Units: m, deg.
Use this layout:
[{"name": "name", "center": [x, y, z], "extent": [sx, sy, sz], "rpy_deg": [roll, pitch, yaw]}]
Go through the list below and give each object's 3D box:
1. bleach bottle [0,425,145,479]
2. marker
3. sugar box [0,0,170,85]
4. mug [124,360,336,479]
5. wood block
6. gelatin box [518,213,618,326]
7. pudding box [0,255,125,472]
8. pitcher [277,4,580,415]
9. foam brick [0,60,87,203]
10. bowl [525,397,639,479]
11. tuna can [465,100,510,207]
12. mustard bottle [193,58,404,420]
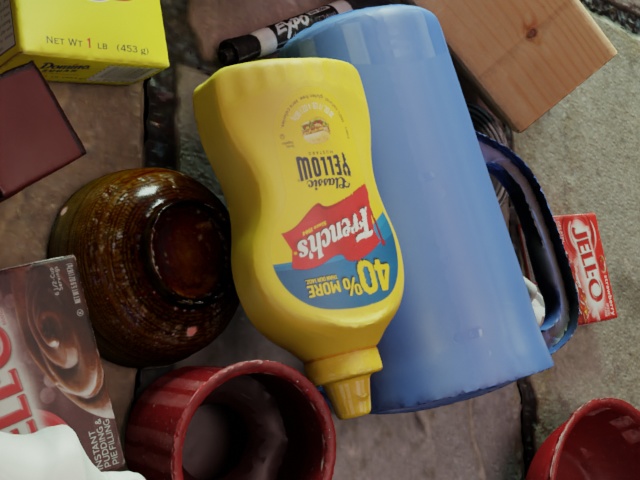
[{"name": "bleach bottle", "center": [-0.189, 0.095, 0.422], "extent": [0.250, 0.068, 0.102], "rpy_deg": [9, 90, -29]}, {"name": "marker", "center": [-0.022, -0.136, 0.703], "extent": [0.120, 0.020, 0.020], "rpy_deg": [-30, 99, -42]}, {"name": "sugar box", "center": [-0.142, -0.176, 0.589], "extent": [0.093, 0.048, 0.176], "rpy_deg": [-3, 82, -43]}, {"name": "mug", "center": [-0.048, 0.119, 0.561], "extent": [0.093, 0.082, 0.117], "rpy_deg": [-20, 98, -31]}, {"name": "wood block", "center": [0.101, -0.186, 0.747], "extent": [0.206, 0.091, 0.090], "rpy_deg": [47, 9, -18]}, {"name": "gelatin box", "center": [0.198, 0.024, 0.848], "extent": [0.073, 0.030, 0.089], "rpy_deg": [-5, 82, -43]}, {"name": "pudding box", "center": [-0.153, 0.071, 0.518], "extent": [0.089, 0.039, 0.113], "rpy_deg": [-13, 88, -42]}, {"name": "pitcher", "center": [0.061, -0.018, 0.672], "extent": [0.149, 0.145, 0.243], "rpy_deg": [1, 74, -65]}, {"name": "foam brick", "center": [-0.162, -0.045, 0.516], "extent": [0.051, 0.078, 0.053], "rpy_deg": [-37, 102, -40]}, {"name": "bowl", "center": [0.198, 0.199, 0.785], "extent": [0.161, 0.055, 0.162], "rpy_deg": [12, 71, -39]}, {"name": "tuna can", "center": [0.101, -0.057, 0.782], "extent": [0.085, 0.034, 0.086], "rpy_deg": [12, 71, -39]}, {"name": "mustard bottle", "center": [-0.004, 0.001, 0.573], "extent": [0.096, 0.058, 0.191], "rpy_deg": [-8, 81, -35]}]
